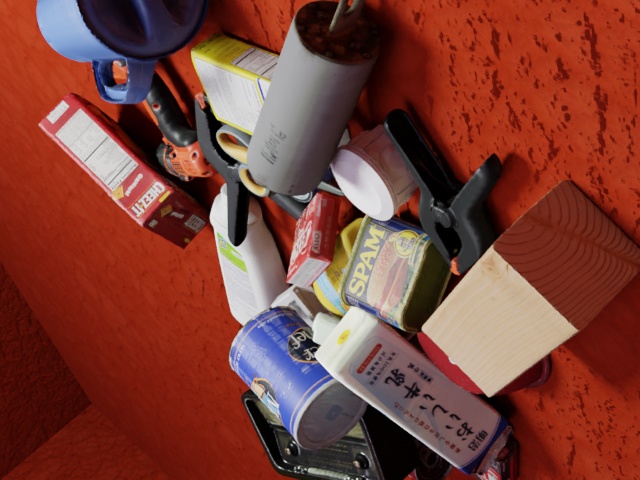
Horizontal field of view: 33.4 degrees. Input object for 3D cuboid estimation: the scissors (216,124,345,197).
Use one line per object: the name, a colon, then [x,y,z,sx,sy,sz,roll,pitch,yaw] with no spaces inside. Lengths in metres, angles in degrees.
scissors: [-0.037,-0.060,1.112,0.202,0.016,0.096,34,153,35]

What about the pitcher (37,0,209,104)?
pitcher: [-0.218,-0.235,1.110,0.145,0.149,0.243,46,165,-22]

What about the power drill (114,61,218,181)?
power drill: [-0.199,-0.158,1.313,0.187,0.057,0.185,56,161,-19]

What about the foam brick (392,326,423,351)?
foam brick: [0.086,0.140,1.215,0.051,0.078,0.053,57,160,-21]

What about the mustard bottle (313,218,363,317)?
mustard bottle: [0.036,0.042,1.175,0.096,0.058,0.192,50,159,1]

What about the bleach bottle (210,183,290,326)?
bleach bottle: [-0.088,0.024,1.386,0.103,0.068,0.251,31,149,29]

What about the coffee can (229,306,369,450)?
coffee can: [-0.025,0.157,1.223,0.140,0.102,0.103,42,159,38]

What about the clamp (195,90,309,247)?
clamp: [-0.075,-0.079,1.207,0.165,0.036,0.210,3,125,40]

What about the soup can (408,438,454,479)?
soup can: [0.117,0.266,1.375,0.102,0.068,0.068,21,145,53]

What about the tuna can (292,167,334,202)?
tuna can: [-0.026,-0.082,1.128,0.086,0.033,0.086,40,157,21]

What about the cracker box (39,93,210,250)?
cracker box: [-0.261,-0.094,1.456,0.214,0.072,0.164,42,180,16]

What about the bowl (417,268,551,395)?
bowl: [0.147,0.100,1.057,0.162,0.055,0.162,41,157,21]

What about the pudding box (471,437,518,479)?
pudding box: [0.178,0.239,1.248,0.114,0.039,0.090,36,155,32]

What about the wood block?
wood block: [0.168,0.047,0.880,0.091,0.090,0.206,46,158,10]

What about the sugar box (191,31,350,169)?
sugar box: [-0.050,-0.141,1.060,0.176,0.048,0.093,26,149,40]

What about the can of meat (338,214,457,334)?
can of meat: [0.076,0.031,1.025,0.084,0.102,0.057,25,-173,43]

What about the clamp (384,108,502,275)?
clamp: [0.120,-0.031,0.917,0.120,0.039,0.171,34,158,48]

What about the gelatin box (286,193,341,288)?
gelatin box: [-0.007,0.001,1.124,0.030,0.073,0.089,14,157,-11]
